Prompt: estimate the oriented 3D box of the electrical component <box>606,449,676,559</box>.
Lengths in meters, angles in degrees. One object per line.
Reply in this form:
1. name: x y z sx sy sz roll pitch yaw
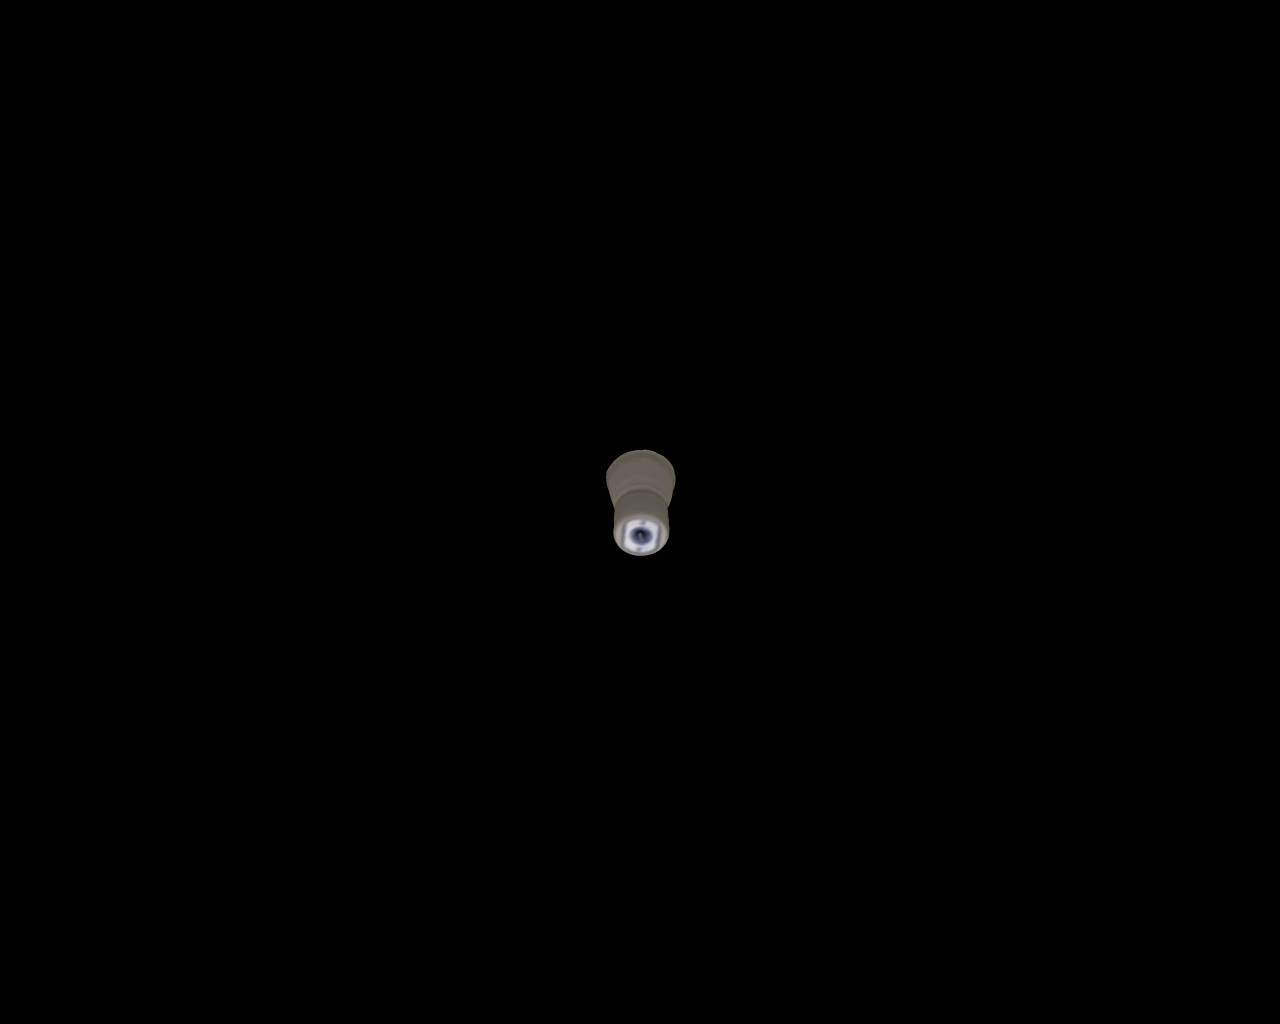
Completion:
1. electrical component: 0.001 -0.003 0.650 0.044 0.044 0.065 0 36 0
